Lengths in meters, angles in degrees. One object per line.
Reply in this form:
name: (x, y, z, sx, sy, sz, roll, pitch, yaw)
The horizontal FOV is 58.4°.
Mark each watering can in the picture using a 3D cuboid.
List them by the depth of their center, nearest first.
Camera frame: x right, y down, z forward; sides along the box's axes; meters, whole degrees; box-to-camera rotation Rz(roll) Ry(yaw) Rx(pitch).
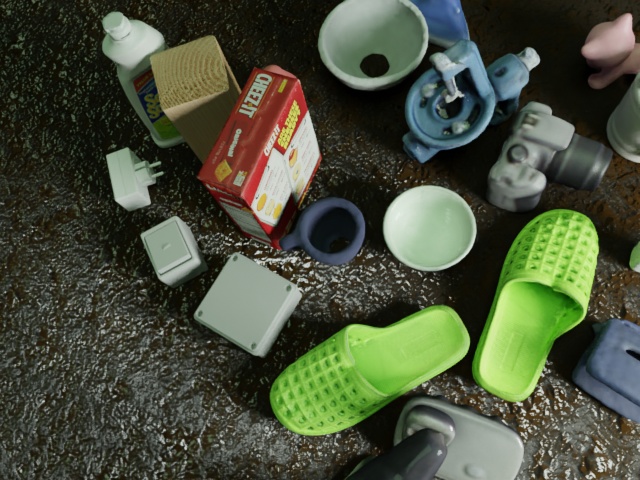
watering can: (0.449, -0.192, 0.736, 0.101, 0.194, 0.173, -9, 71, 6)

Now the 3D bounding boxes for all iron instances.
iron: (0.145, -0.416, 0.884, 0.119, 0.141, 0.258, -40, 71, -5)

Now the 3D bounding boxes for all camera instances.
camera: (0.314, -0.107, 0.777, 0.136, 0.101, 0.143, 24, 77, 15)

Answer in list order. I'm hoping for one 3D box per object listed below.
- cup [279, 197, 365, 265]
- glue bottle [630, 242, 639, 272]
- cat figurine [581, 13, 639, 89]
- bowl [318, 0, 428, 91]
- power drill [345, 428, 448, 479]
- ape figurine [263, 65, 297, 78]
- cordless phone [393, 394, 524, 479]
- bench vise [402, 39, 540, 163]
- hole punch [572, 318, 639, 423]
cup: (0.007, 0.003, 0.790, 0.117, 0.095, 0.091, -16, 70, 3)
glue bottle: (0.438, 0.006, 0.683, 0.078, 0.173, 0.037, 13, 74, 13)
cat figurine: (0.426, -0.268, 0.805, 0.127, 0.118, 0.067, 3, 72, 10)
bowl: (0.083, -0.294, 0.888, 0.167, 0.075, 0.167, -3, 71, 8)
power drill: (0.047, 0.293, 0.627, 0.230, 0.208, 0.075, -44, 71, -7)
ape figurine: (-0.068, -0.237, 0.883, 0.076, 0.092, 0.077, -28, 70, -1)
cordless phone: (0.157, 0.228, 0.644, 0.147, 0.185, 0.094, 14, 74, 13)
bench vise: (0.196, -0.216, 0.768, 0.121, 0.220, 0.207, 38, 81, 18)
hole punch: (0.373, 0.151, 0.687, 0.108, 0.091, 0.101, 33, 79, 17)
